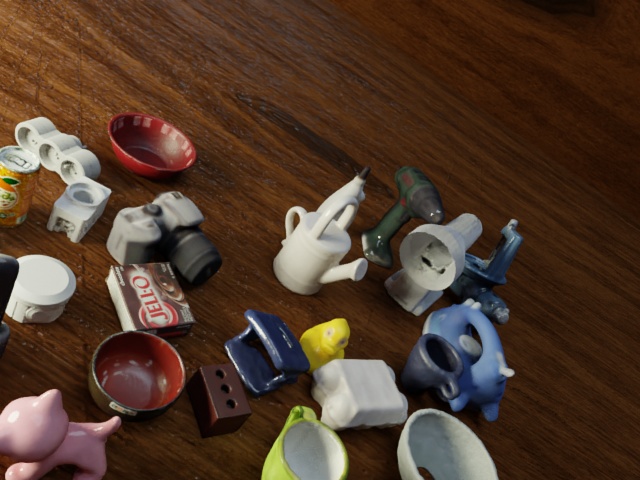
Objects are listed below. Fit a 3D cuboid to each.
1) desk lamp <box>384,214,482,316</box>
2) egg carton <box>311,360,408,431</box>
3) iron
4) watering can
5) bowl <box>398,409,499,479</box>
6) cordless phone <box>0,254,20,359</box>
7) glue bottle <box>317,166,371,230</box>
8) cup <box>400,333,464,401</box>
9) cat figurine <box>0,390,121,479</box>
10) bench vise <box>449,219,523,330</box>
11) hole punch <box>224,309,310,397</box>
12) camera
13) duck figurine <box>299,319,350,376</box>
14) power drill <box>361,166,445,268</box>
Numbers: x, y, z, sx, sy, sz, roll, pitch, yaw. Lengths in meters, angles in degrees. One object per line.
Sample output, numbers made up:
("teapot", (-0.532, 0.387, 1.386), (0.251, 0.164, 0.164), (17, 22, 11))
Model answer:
("desk lamp", (0.220, 0.043, 1.121), (0.118, 0.213, 0.204), (45, 34, 14))
("egg carton", (0.060, 0.235, 0.864), (0.151, 0.069, 0.107), (9, 41, -36))
("iron", (0.271, 0.190, 1.047), (0.119, 0.141, 0.258), (21, 36, -22))
("watering can", (0.010, 0.003, 0.996), (0.173, 0.194, 0.101), (36, 32, 0))
("bowl", (0.173, 0.338, 0.833), (0.168, 0.074, 0.167), (24, 34, -18))
("cordless phone", (-0.381, 0.064, 0.566), (0.148, 0.185, 0.094), (10, 41, -35))
("glue bottle", (0.055, -0.083, 1.165), (0.078, 0.173, 0.037), (12, 39, -32))
("cup", (0.185, 0.230, 0.962), (0.092, 0.095, 0.117), (10, 40, -34))
("cat figurine", (-0.265, 0.194, 0.572), (0.128, 0.117, 0.067), (11, 40, -33))
("bench vise", (0.372, 0.076, 1.213), (0.122, 0.219, 0.207), (5, 44, -39))
("hole punch", (-0.068, 0.153, 0.829), (0.101, 0.091, 0.108), (-8, 52, -47))
("camera", (-0.221, 0.001, 0.872), (0.136, 0.100, 0.143), (45, 34, 14))
("duck figurine", (0.017, 0.158, 0.906), (0.077, 0.086, 0.105), (34, 33, -2))
("power drill", (0.173, -0.045, 1.194), (0.076, 0.208, 0.229), (22, 35, -20))
